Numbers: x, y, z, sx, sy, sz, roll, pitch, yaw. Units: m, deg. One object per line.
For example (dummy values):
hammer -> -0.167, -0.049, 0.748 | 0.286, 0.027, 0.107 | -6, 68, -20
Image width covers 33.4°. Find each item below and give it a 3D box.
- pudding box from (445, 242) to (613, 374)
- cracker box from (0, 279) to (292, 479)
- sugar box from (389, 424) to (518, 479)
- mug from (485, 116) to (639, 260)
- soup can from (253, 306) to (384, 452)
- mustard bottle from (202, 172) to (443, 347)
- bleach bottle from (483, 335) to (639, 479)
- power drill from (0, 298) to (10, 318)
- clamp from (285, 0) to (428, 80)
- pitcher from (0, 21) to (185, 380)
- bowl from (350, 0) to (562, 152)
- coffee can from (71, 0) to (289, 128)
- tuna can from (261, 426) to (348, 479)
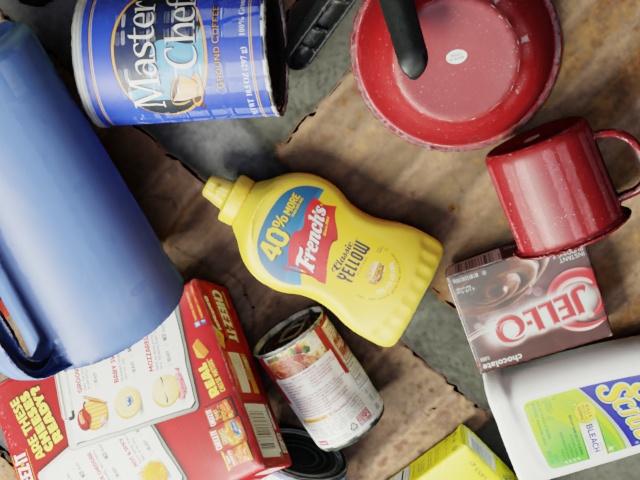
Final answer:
pudding box -> 0.167, 0.047, 0.856 | 0.113, 0.039, 0.090 | -18, 106, 12
cracker box -> -0.148, 0.153, 0.880 | 0.214, 0.072, 0.164 | -28, 71, 16
sugar box -> 0.089, 0.248, 0.930 | 0.176, 0.048, 0.093 | -42, 99, 16
mug -> 0.185, -0.045, 0.795 | 0.117, 0.093, 0.081 | -19, 101, 24
soup can -> 0.000, 0.115, 0.884 | 0.068, 0.068, 0.102 | -29, 104, 15
mustard bottle -> -0.006, 0.001, 0.848 | 0.191, 0.058, 0.096 | 28, 88, -2
bleach bottle -> 0.266, 0.114, 0.856 | 0.251, 0.068, 0.102 | -20, 106, 11
power drill -> -0.344, 0.011, 0.866 | 0.188, 0.057, 0.184 | -3, 119, 33
clamp -> 0.044, -0.193, 0.760 | 0.120, 0.039, 0.171 | 21, 98, 31
pitcher -> -0.212, -0.026, 0.786 | 0.145, 0.149, 0.243 | -27, 117, -6
bowl -> 0.101, -0.138, 0.793 | 0.162, 0.055, 0.162 | 2, 109, 6
coffee can -> -0.100, -0.138, 0.792 | 0.140, 0.102, 0.103 | -2, 108, 7
tuna can -> -0.020, 0.194, 0.904 | 0.086, 0.086, 0.034 | 16, 108, 1
